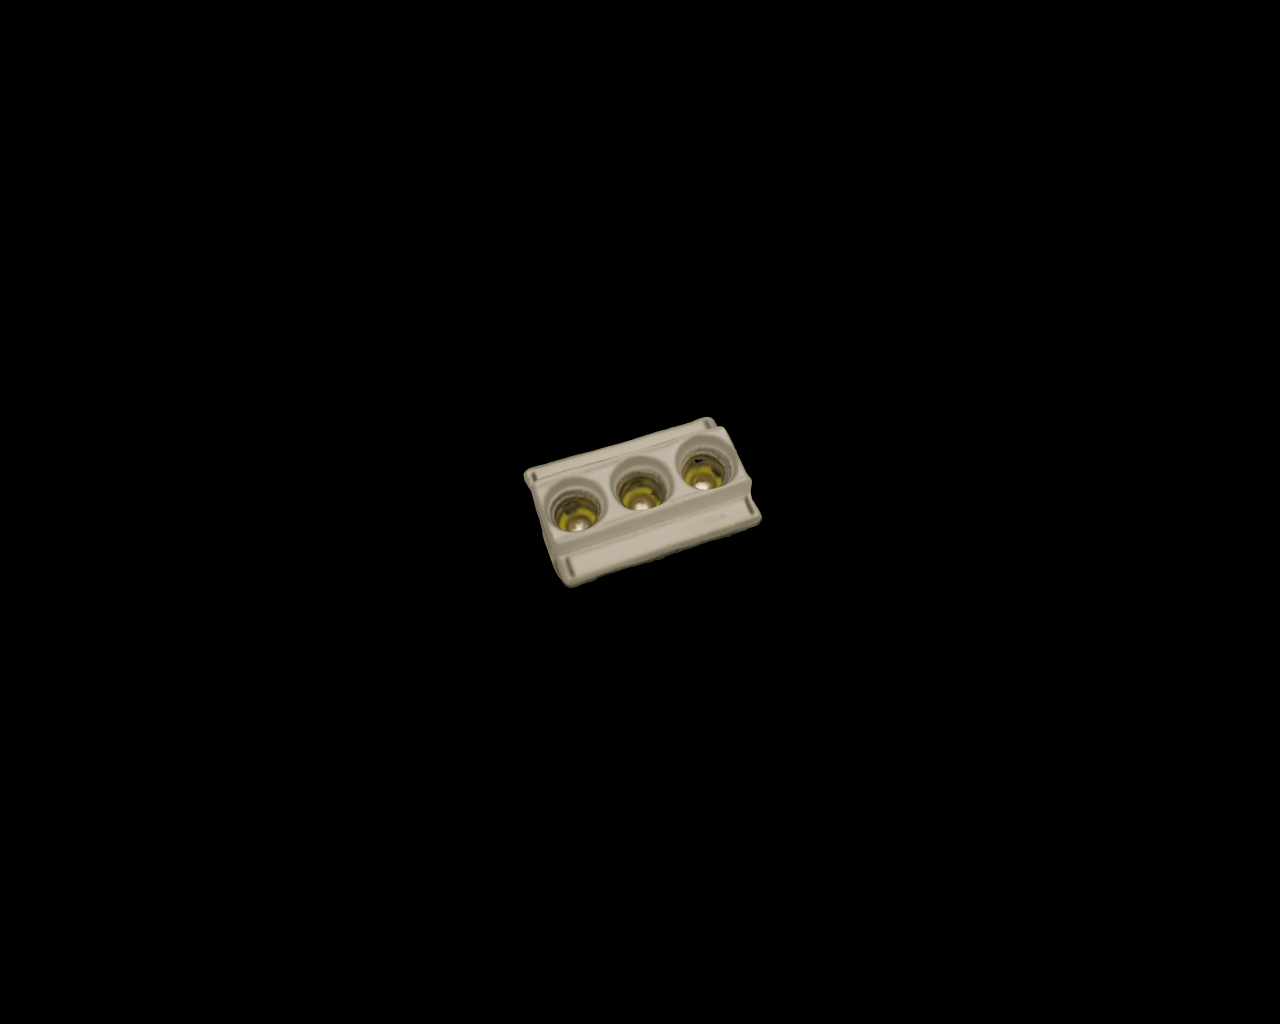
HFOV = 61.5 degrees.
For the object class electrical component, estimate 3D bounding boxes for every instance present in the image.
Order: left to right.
[{"bbox_3d":[0.001,-0.003,0.650,0.121,0.079,0.063,-18,-28,-10],"label":"electrical component"}]
